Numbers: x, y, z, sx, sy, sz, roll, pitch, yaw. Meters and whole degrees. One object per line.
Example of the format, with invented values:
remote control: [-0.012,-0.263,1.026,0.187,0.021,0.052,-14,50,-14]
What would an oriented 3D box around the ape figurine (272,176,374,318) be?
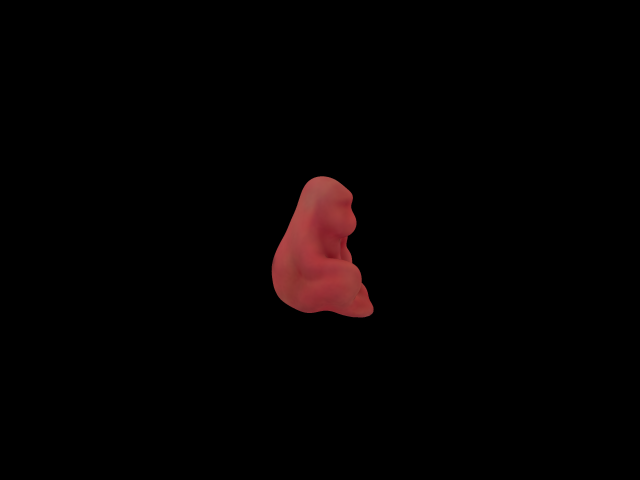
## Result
ape figurine: [0.004,0.001,0.400,0.076,0.092,0.078,6,24,14]
